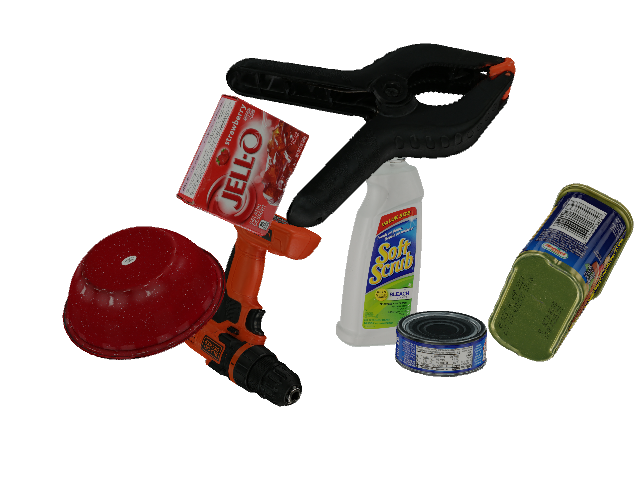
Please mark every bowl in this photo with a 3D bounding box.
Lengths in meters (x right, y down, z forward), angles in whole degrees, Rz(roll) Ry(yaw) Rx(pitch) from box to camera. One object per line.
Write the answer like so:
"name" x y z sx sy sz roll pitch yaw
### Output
"bowl" -0.174 0.036 1.013 0.162 0.055 0.162 -8 41 7

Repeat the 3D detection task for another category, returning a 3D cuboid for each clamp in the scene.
"clamp" 0.038 -0.067 0.623 0.171 0.120 0.039 -10 -26 -7

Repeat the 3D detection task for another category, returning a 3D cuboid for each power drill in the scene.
"power drill" -0.066 0.068 1.169 0.185 0.188 0.057 27 11 39

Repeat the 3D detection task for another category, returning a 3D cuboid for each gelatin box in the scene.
"gelatin box" -0.059 -0.057 0.822 0.073 0.089 0.030 24 0 -36

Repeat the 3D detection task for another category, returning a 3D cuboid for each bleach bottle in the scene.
"bleach bottle" 0.076 0.004 1.336 0.102 0.251 0.068 -3 16 -19

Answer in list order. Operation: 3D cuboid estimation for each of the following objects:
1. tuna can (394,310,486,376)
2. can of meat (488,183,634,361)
"tuna can" 0.112 0.095 0.996 0.086 0.034 0.086 0 17 0
"can of meat" 0.166 0.025 0.746 0.057 0.102 0.083 31 49 17
